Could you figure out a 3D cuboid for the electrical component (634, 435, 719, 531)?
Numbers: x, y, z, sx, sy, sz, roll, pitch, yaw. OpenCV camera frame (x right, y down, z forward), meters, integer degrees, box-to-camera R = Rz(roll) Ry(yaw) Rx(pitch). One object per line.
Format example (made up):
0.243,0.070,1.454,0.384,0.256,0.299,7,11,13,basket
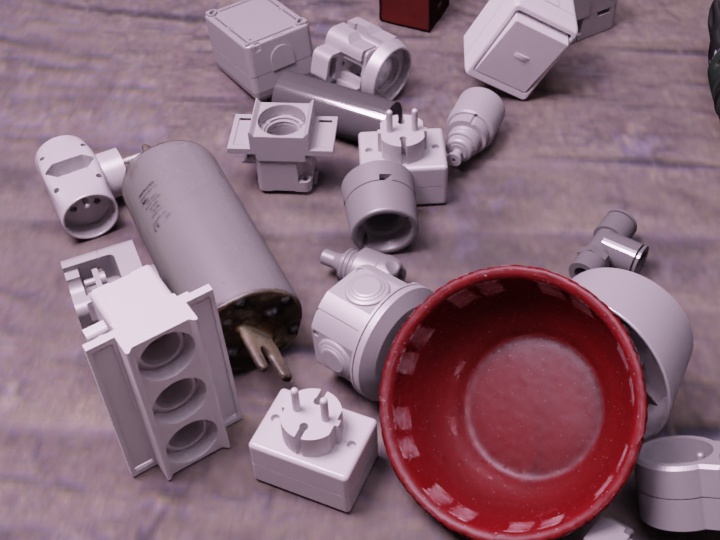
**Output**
0.226,0.138,0.603,0.138,0.073,0.052,-2,12,32,electrical component

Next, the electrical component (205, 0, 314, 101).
-0.089,-0.195,0.934,0.062,0.061,0.096,-26,44,-20,electrical component

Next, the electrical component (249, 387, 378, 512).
-0.028,0.097,0.646,0.066,0.076,0.047,17,50,17,electrical component

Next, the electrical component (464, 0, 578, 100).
0.129,-0.188,0.896,0.062,0.096,0.061,21,45,-18,electrical component

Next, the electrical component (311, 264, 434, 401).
0.011,0.040,0.697,0.051,0.080,0.080,28,54,32,electrical component

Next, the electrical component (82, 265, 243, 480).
-0.122,0.061,0.653,0.079,0.121,0.063,-27,49,-20,electrical component

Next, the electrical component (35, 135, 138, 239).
-0.202,-0.071,0.831,0.079,0.043,0.077,-22,50,-16,electrical component

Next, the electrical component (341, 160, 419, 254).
0.016,-0.045,0.791,0.055,0.055,0.047,-5,51,-2,electrical component

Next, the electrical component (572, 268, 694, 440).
0.156,0.050,0.669,0.099,0.099,0.064,24,46,23,electrical component

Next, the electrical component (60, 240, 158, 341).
-0.154,0.030,0.705,0.056,0.089,0.050,-18,49,-14,electrical component

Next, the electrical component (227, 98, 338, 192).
-0.058,-0.095,0.834,0.081,0.063,0.042,2,48,5,electrical component

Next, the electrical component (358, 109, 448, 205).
0.032,-0.092,0.817,0.066,0.076,0.047,-3,47,0,electrical component

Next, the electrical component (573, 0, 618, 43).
0.182,-0.239,0.961,0.089,0.055,0.050,-24,51,-18,electrical component

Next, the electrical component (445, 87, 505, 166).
0.088,-0.112,0.858,0.040,0.040,0.078,16,50,17,electrical component

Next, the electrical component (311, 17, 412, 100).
0.006,-0.175,0.907,0.057,0.058,0.078,31,42,25,electrical component

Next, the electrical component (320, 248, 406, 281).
0.000,0.000,0.764,0.061,0.035,0.035,21,52,24,electrical component

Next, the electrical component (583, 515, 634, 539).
0.145,0.173,0.590,0.055,0.048,0.066,26,53,33,electrical component
